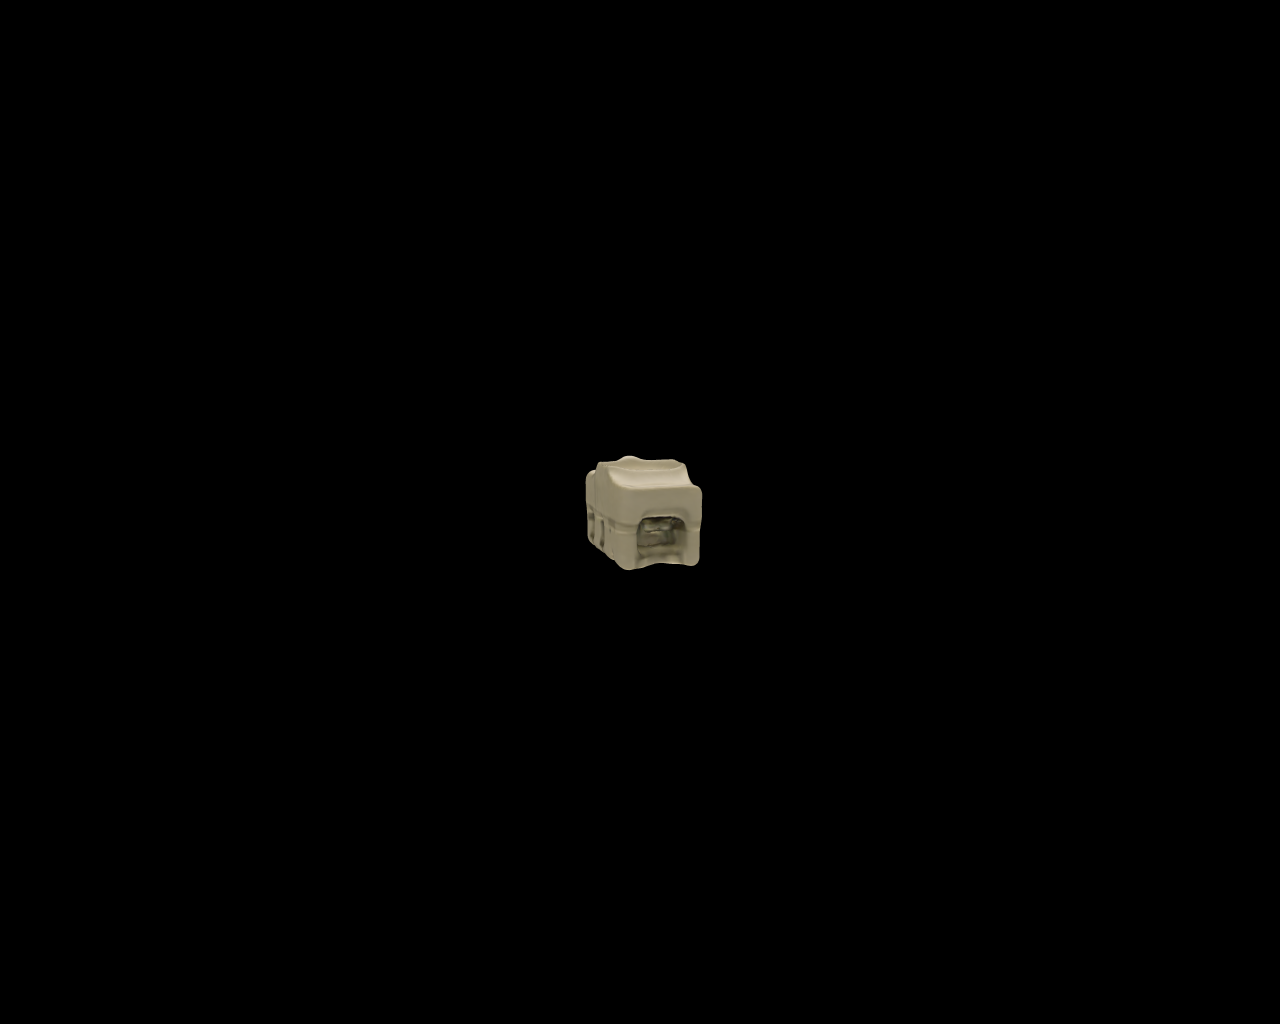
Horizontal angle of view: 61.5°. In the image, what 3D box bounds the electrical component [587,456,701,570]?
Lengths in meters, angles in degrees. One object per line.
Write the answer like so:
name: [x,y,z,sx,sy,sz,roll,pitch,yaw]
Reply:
electrical component: [0.001,-0.003,0.650,0.050,0.055,0.089,-3,10,-15]
